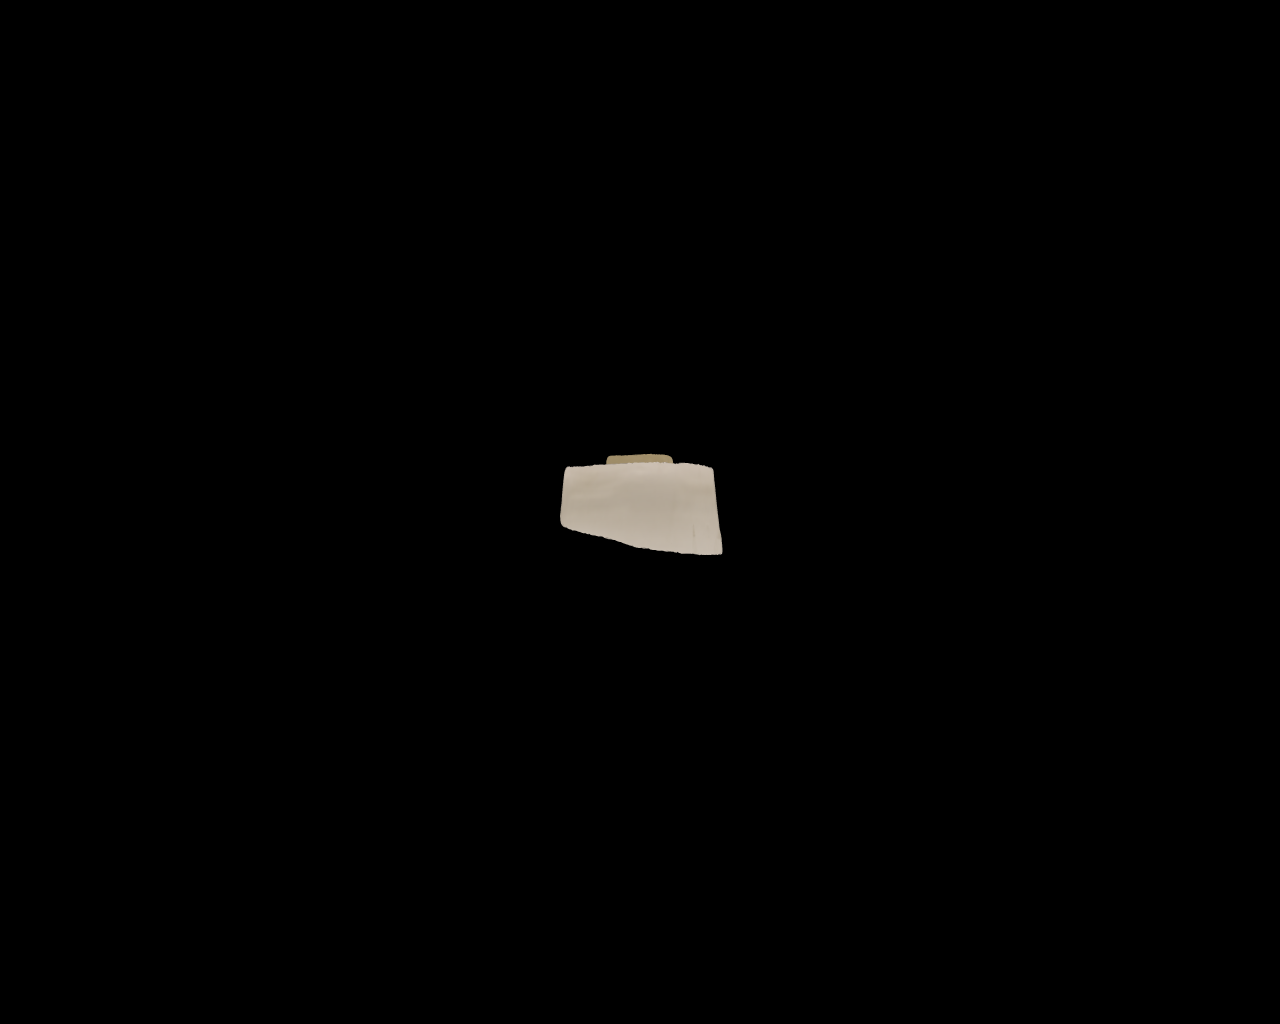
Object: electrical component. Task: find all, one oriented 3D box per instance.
[{"bbox_3d":[0.001,-0.003,0.650,0.099,0.064,0.099,0,-2,0],"label":"electrical component"}]
